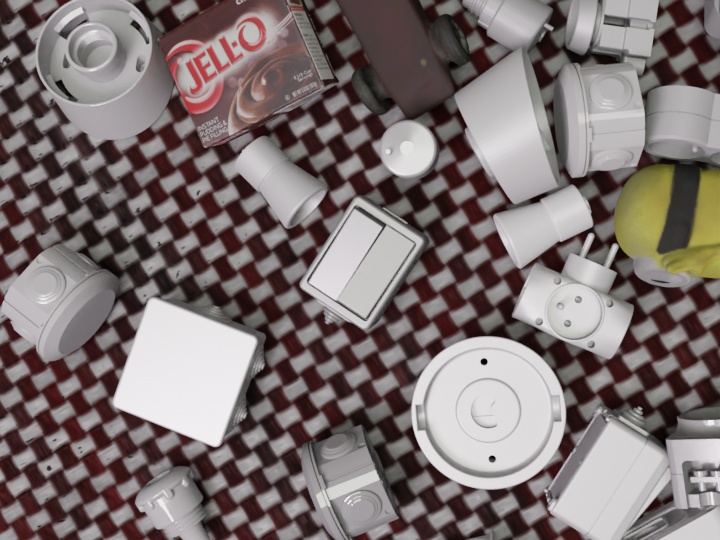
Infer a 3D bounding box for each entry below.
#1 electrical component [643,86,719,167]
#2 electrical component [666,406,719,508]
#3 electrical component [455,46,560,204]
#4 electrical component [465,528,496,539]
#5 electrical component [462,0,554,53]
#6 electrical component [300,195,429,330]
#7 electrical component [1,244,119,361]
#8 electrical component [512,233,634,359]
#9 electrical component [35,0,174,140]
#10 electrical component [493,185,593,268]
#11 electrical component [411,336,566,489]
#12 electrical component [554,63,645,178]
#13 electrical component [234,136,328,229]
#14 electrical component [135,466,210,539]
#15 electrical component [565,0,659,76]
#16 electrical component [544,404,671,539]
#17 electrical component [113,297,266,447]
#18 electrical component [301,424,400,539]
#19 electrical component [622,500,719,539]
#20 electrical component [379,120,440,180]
[{"bbox_3d":[0.273,-0.113,0.760,0.138,0.052,0.073,10,81,6],"label":"electrical component"},{"bbox_3d":[0.252,0.126,0.746,0.050,0.089,0.055,-8,91,35],"label":"electrical component"},{"bbox_3d":[0.111,-0.099,0.758,0.064,0.099,0.099,-29,88,13],"label":"electrical component"},{"bbox_3d":[0.085,0.233,0.797,0.081,0.042,0.063,-15,91,8],"label":"electrical component"},{"bbox_3d":[0.104,-0.188,0.784,0.078,0.040,0.040,32,95,5],"label":"electrical component"},{"bbox_3d":[0.000,0.000,0.791,0.062,0.061,0.096,33,95,5],"label":"electrical component"},{"bbox_3d":[-0.225,0.024,0.810,0.051,0.080,0.080,36,95,10],"label":"electrical component"},{"bbox_3d":[0.161,0.013,0.780,0.077,0.044,0.079,24,94,6],"label":"electrical component"},{"bbox_3d":[-0.195,-0.157,0.821,0.099,0.064,0.099,-1,78,6],"label":"electrical component"},{"bbox_3d":[0.136,-0.034,0.785,0.065,0.044,0.044,-26,88,2],"label":"electrical component"},{"bbox_3d":[0.093,0.099,0.783,0.108,0.060,0.108,0,91,7],"label":"electrical component"},{"bbox_3d":[0.167,-0.107,0.759,0.051,0.080,0.080,-6,91,2],"label":"electrical component"},{"bbox_3d":[-0.062,-0.069,0.808,0.065,0.044,0.044,44,96,9],"label":"electrical component"},{"bbox_3d":[-0.138,0.185,0.822,0.048,0.048,0.062,-31,95,7],"label":"electrical component"},{"bbox_3d":[0.180,-0.176,0.773,0.055,0.048,0.066,8,93,-1],"label":"electrical component"},{"bbox_3d":[0.184,0.144,0.773,0.061,0.062,0.096,32,95,5],"label":"electrical component"},{"bbox_3d":[-0.127,0.074,0.814,0.100,0.048,0.099,21,94,6],"label":"electrical component"},{"bbox_3d":[-0.008,0.156,0.788,0.051,0.080,0.080,-23,89,1],"label":"electrical component"},{"bbox_3d":[0.216,0.210,0.763,0.113,0.078,0.057,-31,86,7],"label":"electrical component"},{"bbox_3d":[0.037,-0.085,0.775,0.040,0.078,0.040,0,92,8],"label":"electrical component"}]
